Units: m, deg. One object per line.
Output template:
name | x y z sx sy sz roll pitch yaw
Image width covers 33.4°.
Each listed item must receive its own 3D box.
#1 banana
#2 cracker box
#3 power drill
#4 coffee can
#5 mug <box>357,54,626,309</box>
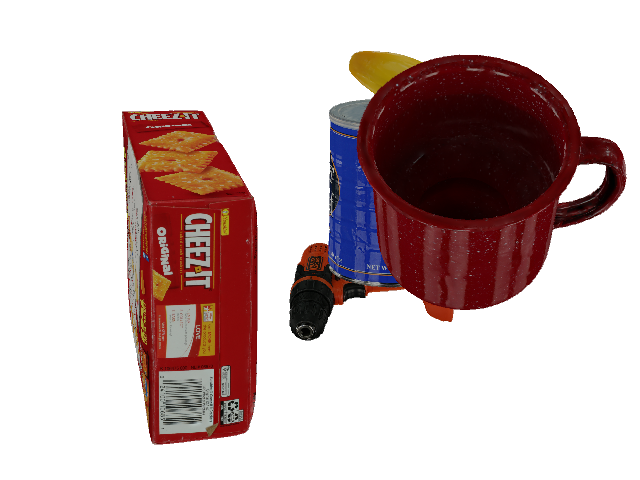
banana | 0.097 -0.058 0.719 0.070 0.198 0.037 -33 1 16
cracker box | -0.094 0.014 0.736 0.072 0.164 0.214 -3 21 -13
power drill | 0.059 0.058 1.234 0.187 0.057 0.184 1 28 5
coffee can | 0.058 -0.043 0.919 0.103 0.140 0.103 0 19 0
mug | 0.077 -0.023 0.478 0.117 0.093 0.081 -7 -33 2
